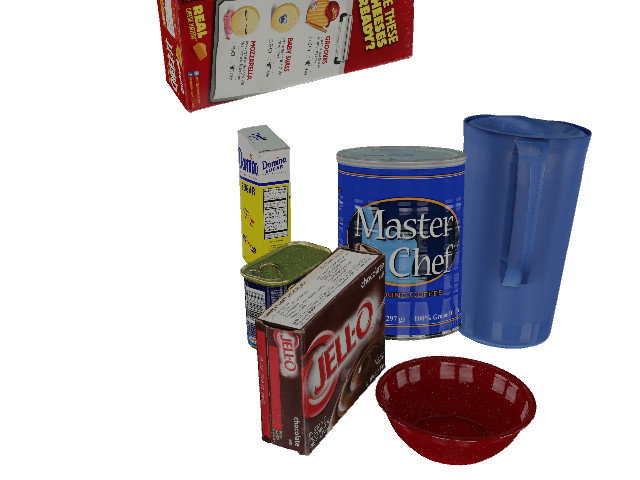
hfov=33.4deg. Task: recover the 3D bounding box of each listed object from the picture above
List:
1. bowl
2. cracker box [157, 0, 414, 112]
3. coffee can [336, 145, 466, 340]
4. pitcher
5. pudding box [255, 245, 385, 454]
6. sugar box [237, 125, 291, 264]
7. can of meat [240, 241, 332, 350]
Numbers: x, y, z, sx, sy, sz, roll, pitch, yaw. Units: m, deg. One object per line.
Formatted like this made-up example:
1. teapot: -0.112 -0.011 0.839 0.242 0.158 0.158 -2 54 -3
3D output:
1. bowl: 0.135 0.180 1.085 0.162 0.055 0.162 2 24 -1
2. cracker box: -0.030 -0.214 0.892 0.213 0.164 0.072 -17 41 -18
3. coffee can: 0.064 -0.001 0.856 0.103 0.140 0.103 0 11 0
4. pitcher: 0.207 -0.009 1.144 0.148 0.243 0.145 -9 21 -38
5. pudding box: 0.003 0.066 0.675 0.039 0.090 0.113 12 30 24
6. sugar box: -0.069 -0.043 1.304 0.048 0.176 0.093 -11 26 -17
7. can of meat: -0.033 0.059 1.085 0.058 0.084 0.101 15 27 33
